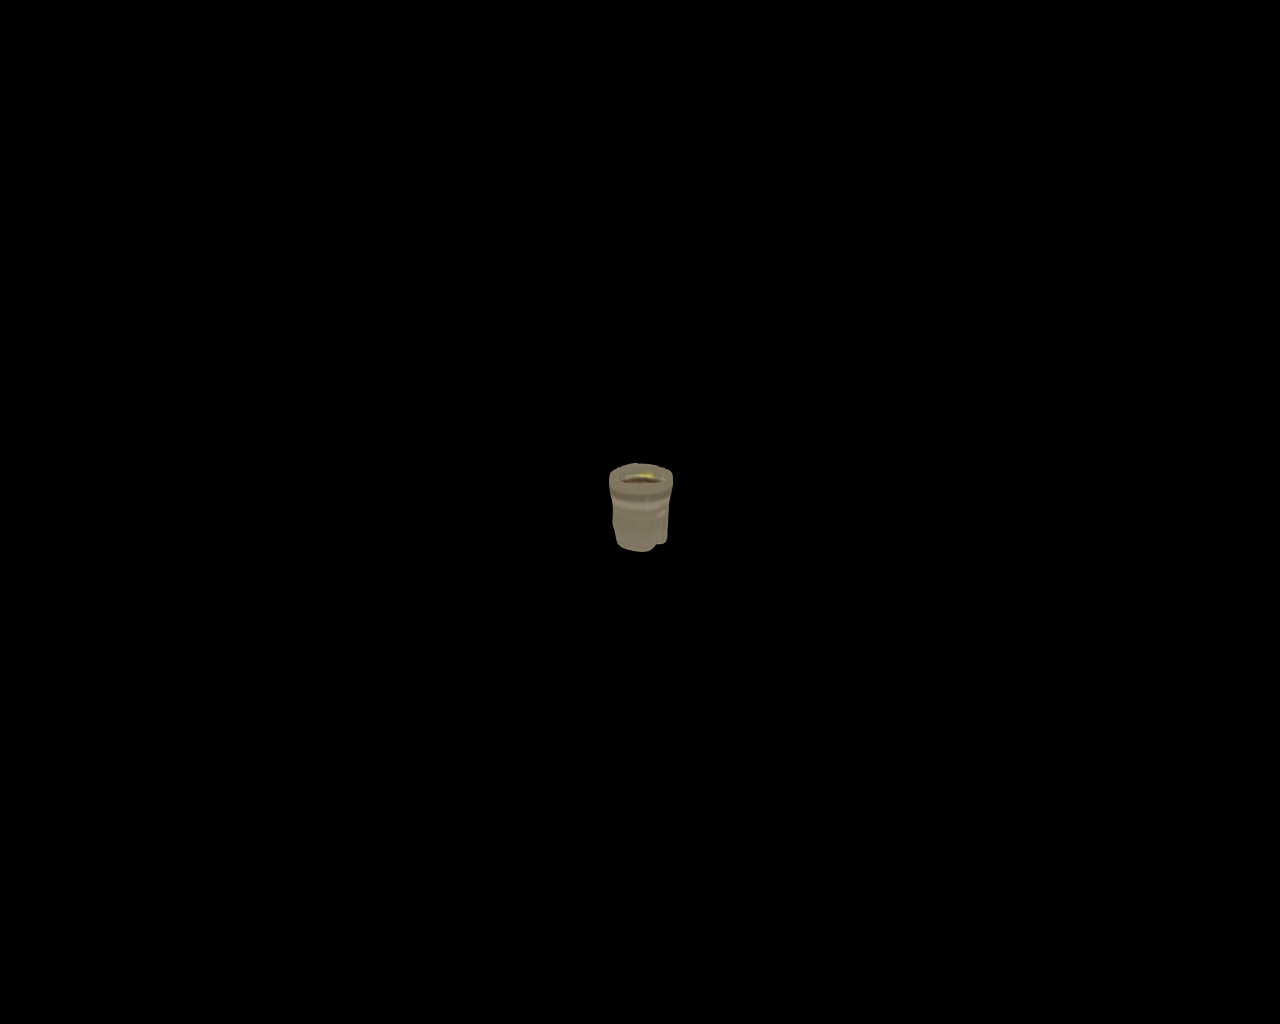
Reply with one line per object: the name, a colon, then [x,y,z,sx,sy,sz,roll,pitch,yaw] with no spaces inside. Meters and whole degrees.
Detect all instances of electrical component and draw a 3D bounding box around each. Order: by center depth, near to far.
electrical component: [0.001,-0.003,0.650,0.040,0.046,0.040,0,20,0]
